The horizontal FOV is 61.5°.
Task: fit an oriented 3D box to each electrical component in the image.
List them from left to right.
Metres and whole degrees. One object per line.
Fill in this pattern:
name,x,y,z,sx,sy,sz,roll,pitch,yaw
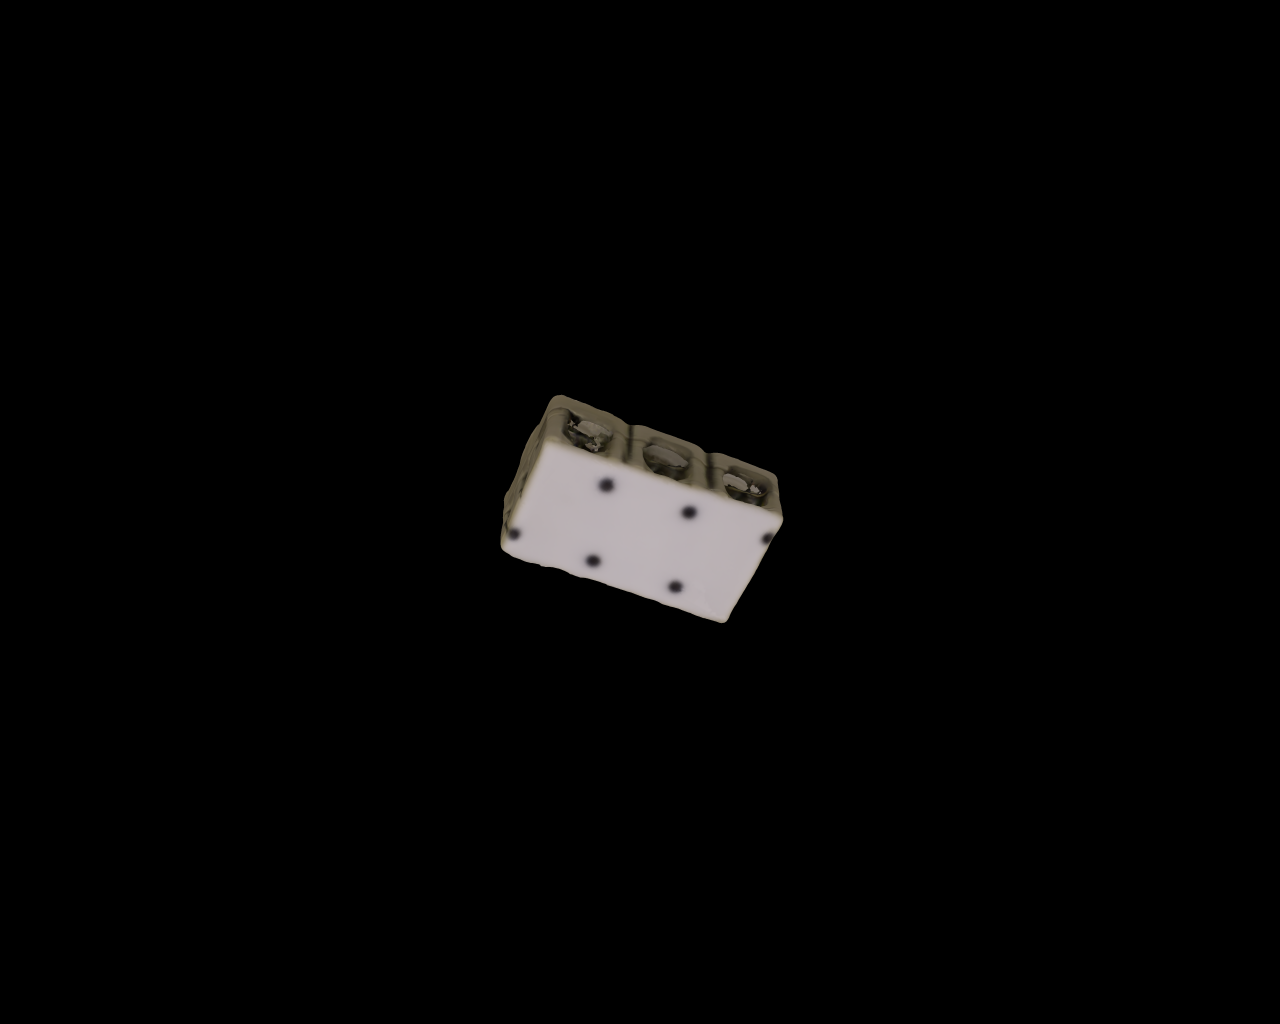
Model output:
electrical component,0.001,-0.003,0.650,0.150,0.089,0.062,20,31,-13
